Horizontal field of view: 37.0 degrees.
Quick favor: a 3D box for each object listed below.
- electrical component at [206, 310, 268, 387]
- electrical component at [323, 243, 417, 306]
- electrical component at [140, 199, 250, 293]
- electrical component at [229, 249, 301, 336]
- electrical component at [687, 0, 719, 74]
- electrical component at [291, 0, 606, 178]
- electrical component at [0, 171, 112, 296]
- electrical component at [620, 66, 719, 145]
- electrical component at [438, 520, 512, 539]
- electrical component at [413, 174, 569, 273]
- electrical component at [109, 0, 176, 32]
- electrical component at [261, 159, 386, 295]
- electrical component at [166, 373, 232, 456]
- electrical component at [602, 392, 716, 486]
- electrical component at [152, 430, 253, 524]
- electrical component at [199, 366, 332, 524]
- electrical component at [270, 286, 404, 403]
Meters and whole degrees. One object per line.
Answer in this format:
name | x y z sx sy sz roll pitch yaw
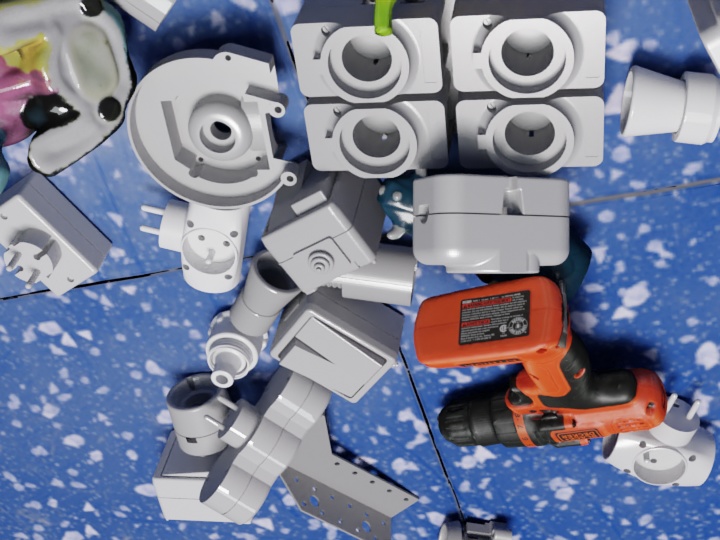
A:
electrical component | -0.101 0.065 0.848 0.048 0.062 0.048 5 128 7
electrical component | 0.000 0.000 0.790 0.081 0.043 0.043 8 128 5
electrical component | -0.123 -0.030 0.790 0.079 0.044 0.077 13 128 0
electrical component | -0.074 0.020 0.822 0.044 0.044 0.065 26 132 -10
electrical component | 0.224 -0.136 0.599 0.057 0.113 0.078 -27 118 24
electrical component | 0.058 -0.119 0.677 0.186 0.060 0.105 0 127 11
electrical component | -0.241 -0.016 0.803 0.047 0.075 0.083 -28 117 28
electrical component | 0.195 -0.103 0.673 0.055 0.045 0.045 7 128 5
electrical component | 0.100 0.251 0.962 0.055 0.048 0.066 9 129 -6
electrical component | 0.083 -0.028 0.680 0.095 0.054 0.059 1 89 -23
electrical component | -0.151 -0.191 0.673 0.081 0.043 0.043 33 126 -14
electrical component | -0.025 -0.034 0.735 0.062 0.096 0.061 -25 118 26
electrical component | -0.132 0.119 0.901 0.055 0.055 0.047 -5 122 15
electrical component | 0.240 0.126 0.840 0.077 0.044 0.079 16 128 -1
electrical component | -0.138 0.177 0.940 0.096 0.061 0.061 0 127 11
electrical component | -0.089 0.128 0.865 0.074 0.052 0.138 34 87 -15
electrical component | -0.012 0.056 0.824 0.096 0.061 0.061 31 126 -13
